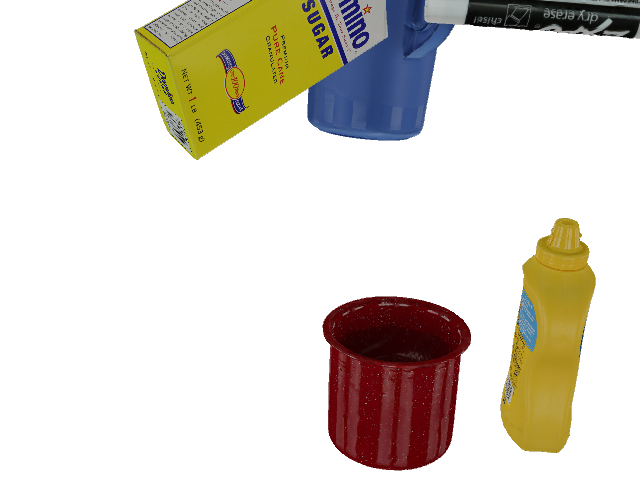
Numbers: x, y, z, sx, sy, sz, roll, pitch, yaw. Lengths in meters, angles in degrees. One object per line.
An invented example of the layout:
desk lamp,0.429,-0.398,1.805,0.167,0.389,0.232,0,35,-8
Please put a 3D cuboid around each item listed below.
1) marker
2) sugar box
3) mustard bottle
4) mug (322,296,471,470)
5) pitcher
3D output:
marker,0.100,-0.087,0.402,0.121,0.020,0.020,5,0,2
sugar box,-0.033,-0.139,0.720,0.176,0.093,0.048,-34,54,-19
mustard bottle,0.188,0.072,0.877,0.058,0.192,0.096,4,26,3
mug,0.051,0.088,0.692,0.093,0.081,0.117,12,25,22
pitcher,0.058,-0.214,0.946,0.145,0.243,0.149,8,15,7
